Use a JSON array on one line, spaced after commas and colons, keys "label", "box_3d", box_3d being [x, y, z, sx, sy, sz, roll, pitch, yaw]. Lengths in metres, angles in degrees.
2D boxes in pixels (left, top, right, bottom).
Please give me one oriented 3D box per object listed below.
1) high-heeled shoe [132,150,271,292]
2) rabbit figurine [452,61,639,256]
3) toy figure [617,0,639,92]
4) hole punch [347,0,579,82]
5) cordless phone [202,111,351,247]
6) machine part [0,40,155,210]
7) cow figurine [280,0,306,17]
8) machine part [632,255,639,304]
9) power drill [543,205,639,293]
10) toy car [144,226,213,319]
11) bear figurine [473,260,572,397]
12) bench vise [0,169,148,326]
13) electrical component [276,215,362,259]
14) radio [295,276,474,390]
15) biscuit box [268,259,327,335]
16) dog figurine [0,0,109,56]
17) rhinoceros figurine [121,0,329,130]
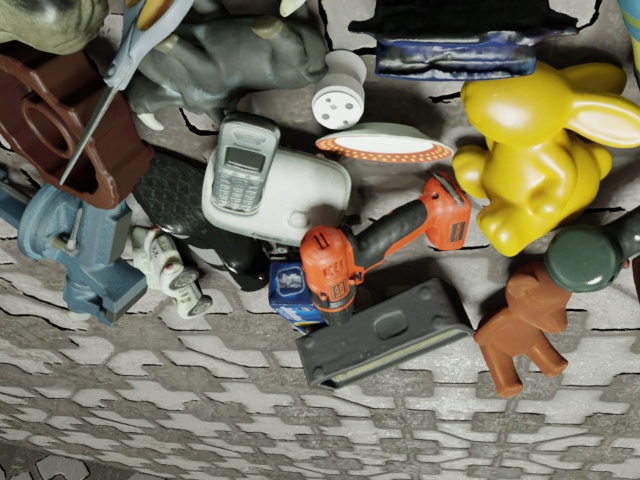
[{"label": "high-heeled shoe", "box_3d": [-0.148, -0.025, 0.669, 0.248, 0.086, 0.145, 48, 170, -16]}, {"label": "rabbit figurine", "box_3d": [0.185, -0.084, 0.456, 0.162, 0.122, 0.173, -18, 137, 25]}, {"label": "toy figure", "box_3d": [0.256, -0.158, 0.376, 0.089, 0.082, 0.180, -12, 147, 44]}, {"label": "hole punch", "box_3d": [0.094, -0.153, 0.384, 0.142, 0.116, 0.092, 3, 153, 5]}, {"label": "cordless phone", "box_3d": [-0.034, -0.064, 0.507, 0.147, 0.088, 0.184, 13, 161, -9]}, {"label": "machine part", "box_3d": [-0.238, -0.110, 0.493, 0.180, 0.056, 0.179, 26, 147, 18]}, {"label": "cow figurine", "box_3d": [-0.044, -0.201, 0.344, 0.167, 0.098, 0.068, 24, 142, -15]}, {"label": "machine part", "box_3d": [0.422, 0.041, 0.521, 0.087, 0.201, 0.201, 23, 142, -15]}, {"label": "power drill", "box_3d": [0.319, -0.017, 0.523, 0.207, 0.086, 0.232, -33, 162, 33]}, {"label": "toy car", "box_3d": [-0.189, 0.048, 0.715, 0.056, 0.073, 0.201, -24, 159, -12]}, {"label": "bear figurine", "box_3d": [0.289, 0.112, 0.719, 0.120, 0.132, 0.195, -17, 154, -18]}, {"label": "bench vise", "box_3d": [-0.315, -0.011, 0.640, 0.241, 0.129, 0.223, 31, 139, 4]}, {"label": "electrical component", "box_3d": [-0.003, -0.003, 0.667, 0.102, 0.045, 0.078, 6, 147, 0]}, {"label": "radio", "box_3d": [0.088, 0.134, 0.741, 0.230, 0.073, 0.131, -27, 157, 12]}, {"label": "biscuit box", "box_3d": [-0.015, 0.082, 0.731, 0.059, 0.063, 0.202, -2, 161, 12]}, {"label": "dog figurine", "box_3d": [-0.249, -0.158, 0.380, 0.190, 0.121, 0.172, 28, 155, -7]}, {"label": "rhinoceros figurine", "box_3d": [-0.088, -0.151, 0.455, 0.190, 0.073, 0.112, -7, 151, 18]}]
